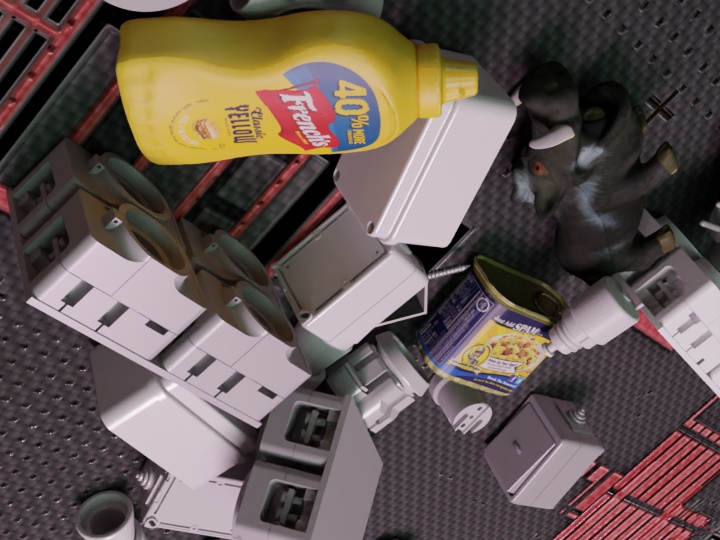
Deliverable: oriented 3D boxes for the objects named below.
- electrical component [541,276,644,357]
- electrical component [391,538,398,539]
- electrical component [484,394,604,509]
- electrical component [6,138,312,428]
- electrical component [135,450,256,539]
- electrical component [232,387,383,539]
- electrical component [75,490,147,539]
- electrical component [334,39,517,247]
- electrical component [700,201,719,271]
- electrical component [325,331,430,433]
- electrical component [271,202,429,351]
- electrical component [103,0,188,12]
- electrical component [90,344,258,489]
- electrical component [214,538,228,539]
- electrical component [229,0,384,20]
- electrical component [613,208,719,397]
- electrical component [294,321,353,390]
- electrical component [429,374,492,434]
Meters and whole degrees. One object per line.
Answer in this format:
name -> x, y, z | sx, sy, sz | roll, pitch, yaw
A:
electrical component -> 0.166, 0.038, 0.785 | 0.078, 0.040, 0.040 | -39, 134, 25
electrical component -> 0.027, 0.286, 1.009 | 0.043, 0.043, 0.062 | 9, 125, -31
electrical component -> 0.162, 0.155, 0.946 | 0.061, 0.061, 0.096 | 16, 120, -34
electrical component -> -0.117, 0.008, 0.660 | 0.060, 0.105, 0.186 | -42, 133, 12
electrical component -> -0.126, 0.158, 0.820 | 0.096, 0.061, 0.061 | 17, 120, -26
electrical component -> -0.036, 0.163, 0.791 | 0.060, 0.105, 0.186 | 11, 158, 13
electrical component -> -0.192, 0.205, 0.836 | 0.045, 0.045, 0.055 | -18, 134, -11
electrical component -> 0.037, -0.078, 0.678 | 0.057, 0.078, 0.113 | 5, 126, -32
electrical component -> 0.290, -0.032, 0.805 | 0.079, 0.044, 0.077 | 15, 126, -27
electrical component -> 0.015, 0.083, 0.818 | 0.057, 0.058, 0.078 | -37, 153, 5
electrical component -> 0.000, 0.000, 0.736 | 0.096, 0.061, 0.061 | -40, 141, 11
electrical component -> -0.111, -0.176, 0.543 | 0.080, 0.051, 0.080 | -13, 132, -15
electrical component -> -0.126, 0.089, 0.745 | 0.057, 0.078, 0.113 | -33, 134, 8
electrical component -> -0.103, 0.273, 0.924 | 0.150, 0.061, 0.089 | -44, 132, 14
electrical component -> -0.020, -0.160, 0.589 | 0.077, 0.044, 0.079 | 10, 159, -31
electrical component -> 0.272, 0.035, 0.865 | 0.060, 0.105, 0.186 | -41, 133, 11
electrical component -> -0.039, 0.061, 0.784 | 0.045, 0.045, 0.055 | 25, 114, -38
electrical component -> 0.083, 0.105, 0.878 | 0.040, 0.046, 0.040 | -13, 132, -15
